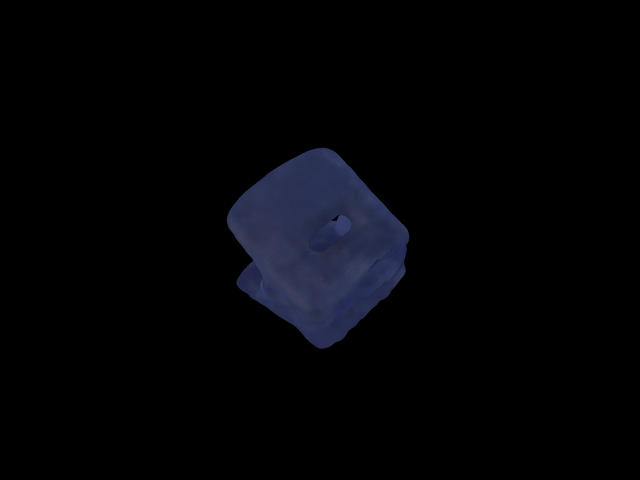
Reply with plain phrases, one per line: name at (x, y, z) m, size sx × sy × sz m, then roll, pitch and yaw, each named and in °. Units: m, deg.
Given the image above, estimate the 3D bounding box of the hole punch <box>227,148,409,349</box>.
hole punch at (0.004, 0.001, 0.400) m, size 0.100 × 0.091 × 0.109 m, roll 32°, pitch 54°, yaw 27°
